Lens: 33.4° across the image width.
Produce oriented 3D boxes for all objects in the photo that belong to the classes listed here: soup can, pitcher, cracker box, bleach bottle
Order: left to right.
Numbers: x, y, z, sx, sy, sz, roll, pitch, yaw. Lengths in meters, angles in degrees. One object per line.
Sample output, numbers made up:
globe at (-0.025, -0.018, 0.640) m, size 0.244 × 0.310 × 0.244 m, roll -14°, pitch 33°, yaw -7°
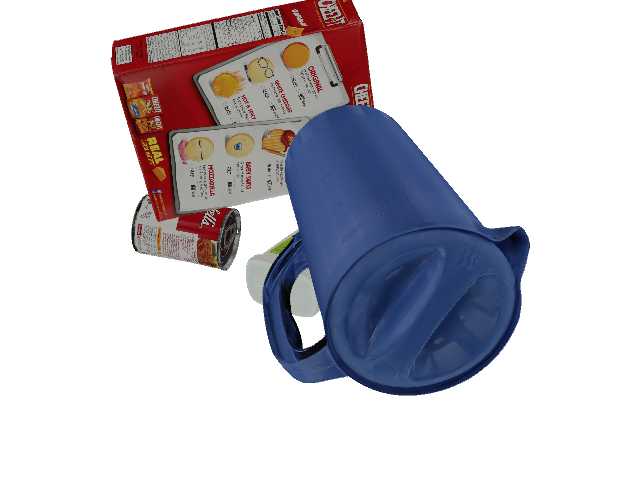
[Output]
soup can at (-0.145, -0.010, 1.156) m, size 0.102 × 0.068 × 0.068 m, roll 11°, pitch 2°, yaw 13°
cracker box at (-0.063, -0.118, 0.953) m, size 0.213 × 0.164 × 0.072 m, roll -13°, pitch 41°, yaw -3°
bleach bottle at (0.018, 0.001, 1.329) m, size 0.103 × 0.068 × 0.250 m, roll 16°, pitch 36°, yaw 27°
pitcher at (0.036, -0.002, 0.790) m, size 0.149 × 0.145 × 0.243 m, roll 6°, pitch 27°, yaw -17°

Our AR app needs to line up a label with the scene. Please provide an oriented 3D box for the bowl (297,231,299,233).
bowl at (0.054, 0.023, 1.099) m, size 0.162 × 0.055 × 0.162 m, roll 1°, pitch 18°, yaw -1°
